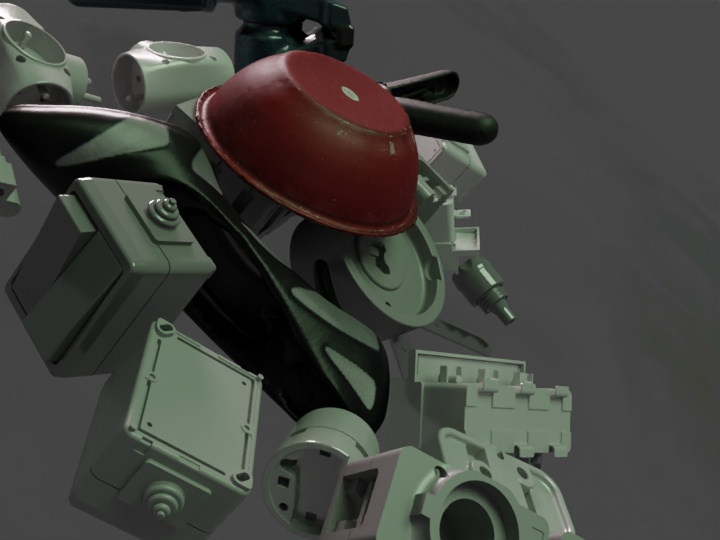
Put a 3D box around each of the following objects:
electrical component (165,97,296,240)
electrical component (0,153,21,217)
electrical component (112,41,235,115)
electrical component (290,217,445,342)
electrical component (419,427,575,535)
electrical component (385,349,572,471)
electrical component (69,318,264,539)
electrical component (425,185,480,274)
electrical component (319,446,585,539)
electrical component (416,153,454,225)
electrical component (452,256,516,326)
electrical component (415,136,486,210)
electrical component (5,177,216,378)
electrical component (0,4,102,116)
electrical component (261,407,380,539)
[{"bbox_3d":[-0.078,-0.074,0.747,0.089,0.061,0.150,42,25,2],"label":"electrical component"},{"bbox_3d":[-0.210,-0.057,0.552,0.066,0.048,0.055,13,45,-46],"label":"electrical component"},{"bbox_3d":[-0.145,-0.142,0.777,0.077,0.044,0.079,-15,34,-42],"label":"electrical component"},{"bbox_3d":[0.000,0.000,0.729,0.108,0.060,0.108,31,44,-35],"label":"electrical component"},{"bbox_3d":[0.065,0.138,0.607,0.095,0.059,0.053,28,28,-26],"label":"electrical component"},{"bbox_3d":[0.080,0.094,0.682,0.121,0.063,0.078,11,79,-48],"label":"electrical component"},{"bbox_3d":[-0.087,0.081,0.481,0.062,0.061,0.096,32,26,-19],"label":"electrical component"},{"bbox_3d":[0.054,-0.033,0.850,0.081,0.063,0.042,-3,27,6],"label":"electrical component"},{"bbox_3d":[0.068,0.170,0.503,0.186,0.060,0.105,31,59,-21],"label":"electrical component"},{"bbox_3d":[0.015,-0.046,0.800,0.055,0.089,0.050,47,26,13],"label":"electrical component"},{"bbox_3d":[0.106,0.019,0.889,0.061,0.035,0.035,52,27,17],"label":"electrical component"},{"bbox_3d":[0.065,-0.086,0.927,0.061,0.096,0.061,28,28,-32],"label":"electrical component"},{"bbox_3d":[-0.122,0.000,0.522,0.061,0.096,0.061,0,47,-53],"label":"electrical component"},{"bbox_3d":[-0.198,-0.121,0.673,0.079,0.044,0.077,9,40,-50],"label":"electrical component"},{"bbox_3d":[-0.018,0.103,0.555,0.055,0.055,0.047,40,21,-3],"label":"electrical component"}]
